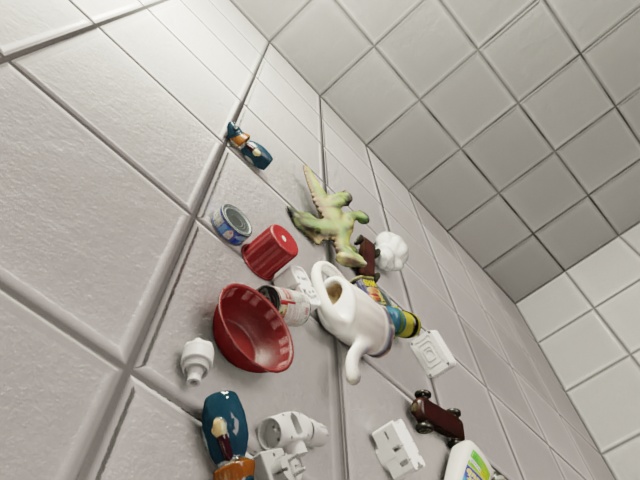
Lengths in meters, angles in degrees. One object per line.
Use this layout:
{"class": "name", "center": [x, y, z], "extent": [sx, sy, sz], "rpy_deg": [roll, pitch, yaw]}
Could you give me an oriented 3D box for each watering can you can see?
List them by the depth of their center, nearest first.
{"class": "watering can", "center": [0.073, 0.186, 1.086], "extent": [0.221, 0.103, 0.356], "rpy_deg": [37, 22, -36]}

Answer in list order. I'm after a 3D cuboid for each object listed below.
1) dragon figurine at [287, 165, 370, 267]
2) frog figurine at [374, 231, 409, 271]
{"class": "dragon figurine", "center": [0.004, -0.072, 1.440], "extent": [0.416, 0.120, 0.243], "rpy_deg": [50, 26, 23]}
{"class": "frog figurine", "center": [0.226, 0.037, 1.685], "extent": [0.159, 0.122, 0.138], "rpy_deg": [19, 54, -76]}
